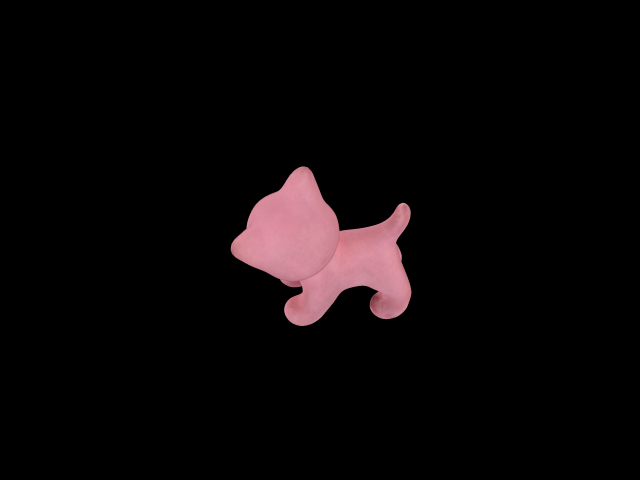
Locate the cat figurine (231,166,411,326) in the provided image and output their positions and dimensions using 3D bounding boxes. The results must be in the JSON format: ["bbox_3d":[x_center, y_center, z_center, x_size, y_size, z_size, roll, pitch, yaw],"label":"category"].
[{"bbox_3d":[0.004,0.001,0.400,0.128,0.118,0.067,-7,47,-6],"label":"cat figurine"}]
